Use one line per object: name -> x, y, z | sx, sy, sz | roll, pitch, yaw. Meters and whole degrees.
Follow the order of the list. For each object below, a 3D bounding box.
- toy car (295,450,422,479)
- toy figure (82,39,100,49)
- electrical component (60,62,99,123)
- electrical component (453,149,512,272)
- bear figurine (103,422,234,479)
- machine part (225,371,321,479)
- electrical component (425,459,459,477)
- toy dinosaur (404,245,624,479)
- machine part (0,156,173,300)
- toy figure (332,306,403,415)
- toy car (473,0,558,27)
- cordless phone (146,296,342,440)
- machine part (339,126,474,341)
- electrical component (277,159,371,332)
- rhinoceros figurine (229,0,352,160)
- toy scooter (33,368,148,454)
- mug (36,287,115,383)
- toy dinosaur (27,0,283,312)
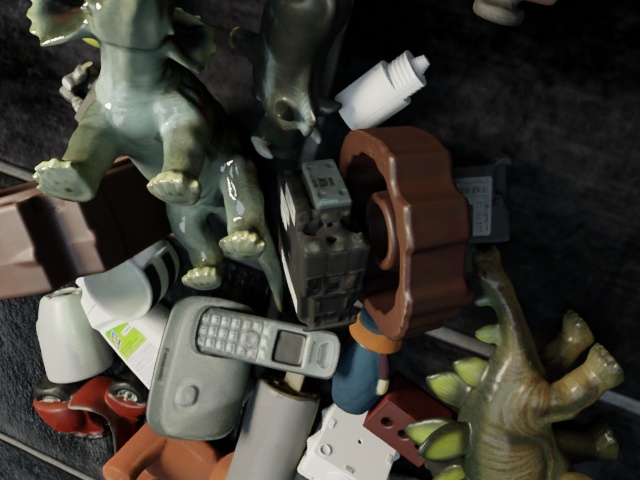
toy car -> 0.056, 0.313, 0.651 | 0.202, 0.056, 0.073 | 10, 109, 14
toy figure -> -0.190, -0.262, 0.473 | 0.089, 0.082, 0.179 | 20, 127, 33
electrical component -> -0.224, -0.137, 0.558 | 0.078, 0.045, 0.102 | -35, 98, 27
electrical component -> 0.126, -0.019, 0.476 | 0.075, 0.048, 0.119 | 0, 111, 5
bear figurine -> -0.154, 0.310, 0.686 | 0.196, 0.132, 0.120 | 26, 133, 14
machine part -> -0.059, 0.243, 0.613 | 0.079, 0.079, 0.243 | 18, 93, 11
electrical component -> 0.149, 0.248, 0.607 | 0.063, 0.021, 0.094 | -16, 107, 25
toy dinosaur -> 0.194, 0.227, 0.511 | 0.199, 0.105, 0.470 | -16, 103, 11
machine part -> -0.255, -0.020, 0.531 | 0.202, 0.201, 0.087 | -7, 108, 23
toy figure -> 0.052, 0.110, 0.562 | 0.064, 0.058, 0.154 | 19, 113, 5
toy car -> 0.090, -0.232, 0.400 | 0.202, 0.053, 0.089 | 27, 123, 12
cordless phone -> -0.075, 0.141, 0.558 | 0.184, 0.088, 0.146 | 10, 81, 10
machine part -> 0.064, -0.010, 0.447 | 0.056, 0.179, 0.179 | -10, 113, -13
electrical component -> -0.001, -0.001, 0.479 | 0.058, 0.115, 0.134 | -9, 138, -14
rhinoceros figurine -> -0.020, -0.145, 0.444 | 0.112, 0.073, 0.190 | 59, 153, 20
toy scooter -> -0.301, 0.242, 0.738 | 0.184, 0.075, 0.135 | -4, 112, 16
mug -> -0.324, 0.116, 0.694 | 0.110, 0.081, 0.107 | 3, 104, 34
toy dinosaur -> -0.114, -0.080, 0.478 | 0.131, 0.192, 0.404 | -5, 153, 11
